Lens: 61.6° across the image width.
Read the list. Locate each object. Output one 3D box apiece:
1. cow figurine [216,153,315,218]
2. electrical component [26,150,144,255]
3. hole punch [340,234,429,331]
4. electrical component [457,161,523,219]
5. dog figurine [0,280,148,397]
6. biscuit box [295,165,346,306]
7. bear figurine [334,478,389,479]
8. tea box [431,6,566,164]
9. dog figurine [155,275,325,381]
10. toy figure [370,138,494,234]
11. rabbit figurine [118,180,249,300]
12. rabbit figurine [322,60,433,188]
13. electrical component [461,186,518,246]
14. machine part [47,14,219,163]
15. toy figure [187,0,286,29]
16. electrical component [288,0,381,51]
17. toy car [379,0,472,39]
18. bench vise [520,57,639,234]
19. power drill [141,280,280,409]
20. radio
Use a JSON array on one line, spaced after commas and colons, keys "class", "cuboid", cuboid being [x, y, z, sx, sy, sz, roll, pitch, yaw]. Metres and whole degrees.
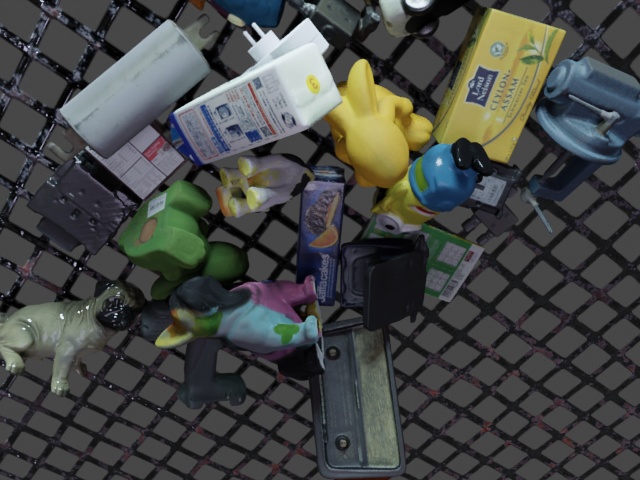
[{"class": "cow figurine", "cuboid": [-0.078, -0.072, 0.706, 0.098, 0.167, 0.068, -16, 93, -27]}, {"class": "electrical component", "cuboid": [-0.328, -0.047, 0.746, 0.115, 0.058, 0.134, 41, 109, -17]}, {"class": "hole punch", "cuboid": [0.090, 0.056, 0.784, 0.116, 0.092, 0.142, -13, 114, -29]}, {"class": "electrical component", "cuboid": [0.202, -0.084, 0.729, 0.119, 0.048, 0.074, 22, 115, 0]}, {"class": "dog figurine", "cuboid": [-0.379, 0.112, 0.816, 0.172, 0.121, 0.190, 34, 97, -21]}, {"class": "biscuit box", "cuboid": [-0.002, -0.002, 0.773, 0.063, 0.059, 0.202, 3, 117, -2]}, {"class": "bear figurine", "cuboid": [0.073, 0.336, 0.934, 0.120, 0.132, 0.195, -5, 135, 2]}, {"class": "tea box", "cuboid": [0.217, -0.193, 0.676, 0.098, 0.068, 0.169, 11, 117, -8]}, {"class": "dog figurine", "cuboid": [-0.106, 0.118, 0.736, 0.219, 0.108, 0.191, -2, 139, 4]}, {"class": "toy figure", "cuboid": [0.140, -0.069, 0.695, 0.082, 0.089, 0.180, 37, 140, -10]}, {"class": "rabbit figurine", "cuboid": [-0.182, 0.027, 0.752, 0.159, 0.121, 0.170, -30, 139, 25]}, {"class": "rabbit figurine", "cuboid": [0.066, -0.132, 0.646, 0.122, 0.173, 0.162, -27, 119, 16]}, {"class": "electrical component", "cuboid": [0.256, -0.036, 0.782, 0.063, 0.021, 0.094, 40, 109, -19]}, {"class": "machine part", "cuboid": [-0.218, -0.178, 0.641, 0.243, 0.079, 0.079, -43, 112, -4]}, {"class": "toy figure", "cuboid": [-0.118, -0.291, 0.625, 0.154, 0.064, 0.057, 18, 153, -5]}, {"class": "electrical component", "cuboid": [0.020, -0.272, 0.635, 0.102, 0.078, 0.045, 36, 135, -12]}, {"class": "toy car", "cuboid": [0.163, -0.300, 0.615, 0.202, 0.073, 0.056, -29, 78, 12]}, {"class": "bench vise", "cuboid": [0.358, -0.125, 0.690, 0.224, 0.129, 0.240, 10, 139, -18]}, {"class": "power drill", "cuboid": [-0.154, 0.162, 0.842, 0.232, 0.086, 0.207, -4, 122, -12]}, {"class": "radio", "cuboid": [0.052, 0.236, 0.817, 0.131, 0.073, 0.229, -8, 73, 5]}]
